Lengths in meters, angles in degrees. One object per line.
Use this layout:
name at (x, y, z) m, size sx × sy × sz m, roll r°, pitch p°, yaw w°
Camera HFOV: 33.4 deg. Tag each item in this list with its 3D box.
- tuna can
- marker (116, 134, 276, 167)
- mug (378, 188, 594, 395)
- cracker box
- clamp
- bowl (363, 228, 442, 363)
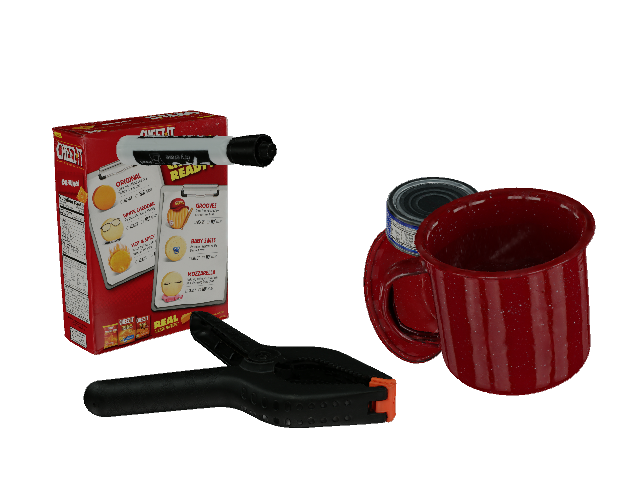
tuna can at (0.100, -0.022, 0.935) m, size 0.086 × 0.034 × 0.086 m, roll -2°, pitch 33°, yaw 1°
marker at (-0.075, -0.054, 0.638) m, size 0.121 × 0.020 × 0.020 m, roll 4°, pitch 2°, yaw 38°
mug at (0.090, 0.030, 0.574) m, size 0.117 × 0.081 × 0.093 m, roll -9°, pitch 29°, yaw 5°
cracker box at (-0.174, -0.013, 1.051) m, size 0.163 × 0.214 × 0.072 m, roll -13°, pitch 20°, yaw -41°
clamp at (-0.044, 0.096, 0.781) m, size 0.210 × 0.036 × 0.164 m, roll 4°, pitch 19°, yaw 15°
bowl at (0.122, 0.055, 1.195) m, size 0.055 × 0.162 × 0.161 m, roll -12°, pitch -8°, yaw 43°
